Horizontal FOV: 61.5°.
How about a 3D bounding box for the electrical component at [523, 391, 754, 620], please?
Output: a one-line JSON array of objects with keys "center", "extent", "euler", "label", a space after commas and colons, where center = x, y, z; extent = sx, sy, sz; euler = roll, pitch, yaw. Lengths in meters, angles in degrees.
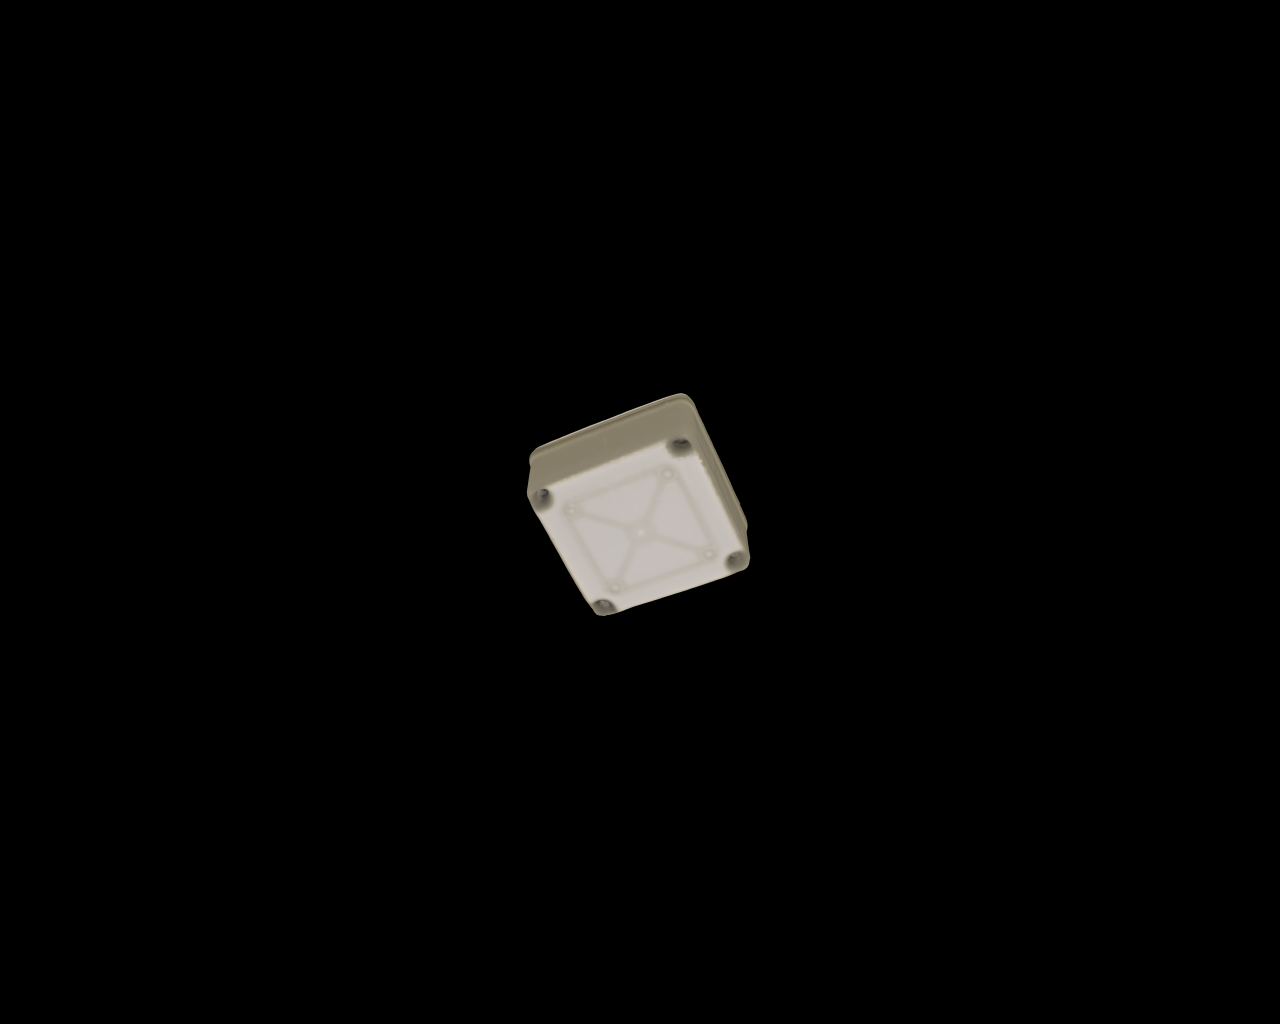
[{"center": [0.001, -0.003, 0.650], "extent": [0.109, 0.108, 0.056], "euler": [-20, 31, 13], "label": "electrical component"}]
